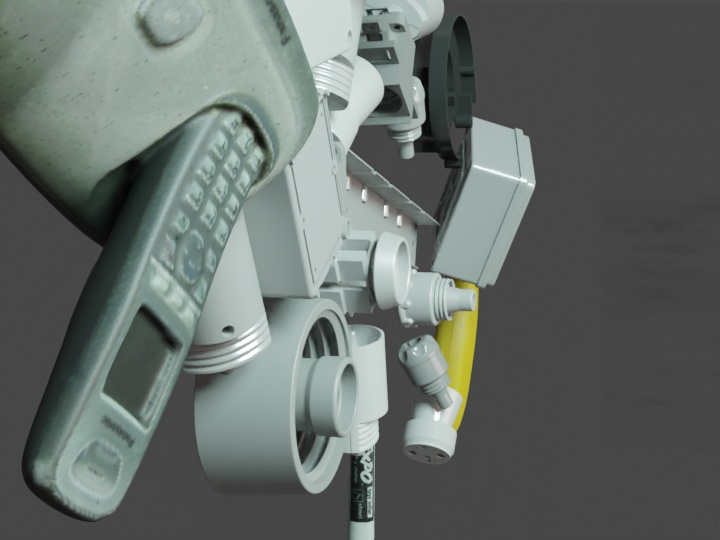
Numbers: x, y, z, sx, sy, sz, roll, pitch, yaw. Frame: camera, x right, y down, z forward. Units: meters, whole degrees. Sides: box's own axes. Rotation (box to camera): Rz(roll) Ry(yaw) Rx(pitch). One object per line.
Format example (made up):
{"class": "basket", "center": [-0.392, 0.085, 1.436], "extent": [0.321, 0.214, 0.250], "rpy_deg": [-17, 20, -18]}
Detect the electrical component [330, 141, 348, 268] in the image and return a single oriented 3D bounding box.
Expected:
{"class": "electrical component", "center": [-0.033, -0.044, 0.579], "extent": [0.064, 0.042, 0.081], "rpy_deg": [-50, 140, -70]}

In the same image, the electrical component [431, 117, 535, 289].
{"class": "electrical component", "center": [0.102, -0.058, 0.916], "extent": [0.108, 0.056, 0.108], "rpy_deg": [-81, -172, -60]}

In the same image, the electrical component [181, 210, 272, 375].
{"class": "electrical component", "center": [-0.065, 0.012, 0.473], "extent": [0.043, 0.043, 0.081], "rpy_deg": [-65, 152, -52]}

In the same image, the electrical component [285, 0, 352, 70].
{"class": "electrical component", "center": [-0.047, -0.128, 0.492], "extent": [0.113, 0.057, 0.078], "rpy_deg": [-50, 139, -64]}

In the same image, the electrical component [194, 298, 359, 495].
{"class": "electrical component", "center": [-0.035, 0.063, 0.551], "extent": [0.108, 0.060, 0.108], "rpy_deg": [2, 90, -73]}

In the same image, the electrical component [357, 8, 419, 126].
{"class": "electrical component", "center": [0.013, -0.135, 0.719], "extent": [0.081, 0.042, 0.063], "rpy_deg": [63, 32, -60]}

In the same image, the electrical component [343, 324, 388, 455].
{"class": "electrical component", "center": [-0.004, 0.080, 0.684], "extent": [0.043, 0.043, 0.081], "rpy_deg": [-47, 136, -65]}

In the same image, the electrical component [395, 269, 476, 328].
{"class": "electrical component", "center": [0.061, 0.023, 0.861], "extent": [0.048, 0.062, 0.048], "rpy_deg": [1, 90, -72]}

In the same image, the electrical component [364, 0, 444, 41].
{"class": "electrical component", "center": [0.030, -0.183, 0.767], "extent": [0.081, 0.043, 0.043], "rpy_deg": [-47, 137, -65]}

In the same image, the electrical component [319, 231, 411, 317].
{"class": "electrical component", "center": [0.000, 0.000, 0.667], "extent": [0.048, 0.055, 0.066], "rpy_deg": [-67, 154, -50]}

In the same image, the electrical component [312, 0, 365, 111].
{"class": "electrical component", "center": [-0.023, -0.122, 0.596], "extent": [0.043, 0.043, 0.081], "rpy_deg": [50, 46, -66]}

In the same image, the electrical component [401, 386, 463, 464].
{"class": "electrical component", "center": [0.060, 0.129, 0.901], "extent": [0.045, 0.045, 0.055], "rpy_deg": [68, 30, -54]}

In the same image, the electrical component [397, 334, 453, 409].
{"class": "electrical component", "center": [0.057, 0.085, 0.875], "extent": [0.061, 0.035, 0.035], "rpy_deg": [61, 25, -11]}

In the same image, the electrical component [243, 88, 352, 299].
{"class": "electrical component", "center": [-0.045, -0.031, 0.505], "extent": [0.061, 0.061, 0.096], "rpy_deg": [-65, 152, -52]}

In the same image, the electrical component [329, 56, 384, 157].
{"class": "electrical component", "center": [-0.016, -0.091, 0.632], "extent": [0.044, 0.044, 0.065], "rpy_deg": [75, 28, -44]}

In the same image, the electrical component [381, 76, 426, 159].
{"class": "electrical component", "center": [0.032, -0.111, 0.797], "extent": [0.035, 0.035, 0.061], "rpy_deg": [-66, 154, -51]}
